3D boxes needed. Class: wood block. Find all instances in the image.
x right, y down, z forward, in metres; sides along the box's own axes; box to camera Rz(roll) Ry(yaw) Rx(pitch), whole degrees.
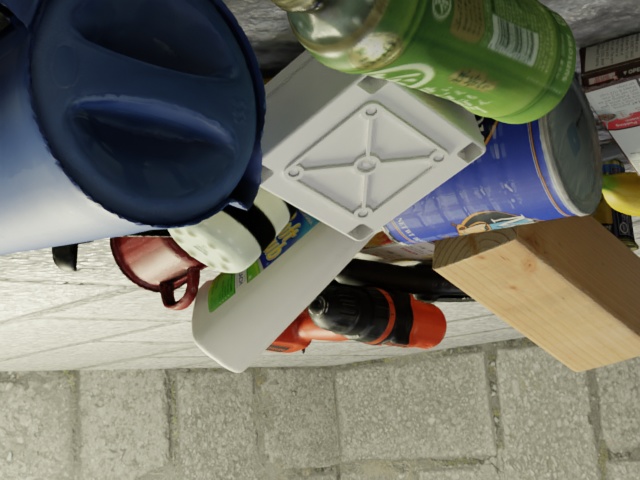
[{"bbox_3d":[0.202,0.027,0.944,0.205,0.090,0.090,34,140,-31],"label":"wood block"}]

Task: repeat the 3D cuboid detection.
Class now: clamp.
[{"bbox_3d":[-0.193,-0.016,0.897,0.120,0.039,0.172,-10,-159,-33],"label":"clamp"},{"bbox_3d":[0.097,0.046,1.080,0.209,0.036,0.165,4,170,-12],"label":"clamp"}]

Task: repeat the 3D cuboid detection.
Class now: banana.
[{"bbox_3d":[0.297,-0.042,0.783,0.198,0.037,0.069,-7,170,16],"label":"banana"}]

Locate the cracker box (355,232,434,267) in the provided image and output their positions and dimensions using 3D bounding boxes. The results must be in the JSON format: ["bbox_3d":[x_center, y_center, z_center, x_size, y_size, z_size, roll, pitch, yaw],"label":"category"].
[{"bbox_3d":[0.073,-0.011,1.073,0.214,0.072,0.163,-12,166,38],"label":"cracker box"}]

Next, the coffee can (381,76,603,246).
[{"bbox_3d":[0.114,-0.056,0.754,0.141,0.103,0.102,-11,168,32],"label":"coffee can"}]

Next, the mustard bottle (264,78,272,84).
[{"bbox_3d":[-0.061,-0.074,0.704,0.191,0.058,0.096,-2,165,-13],"label":"mustard bottle"}]

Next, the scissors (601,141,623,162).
[{"bbox_3d":[0.197,-0.060,0.877,0.201,0.016,0.096,-18,180,-11],"label":"scissors"}]

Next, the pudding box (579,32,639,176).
[{"bbox_3d":[0.232,-0.091,0.696,0.090,0.039,0.113,-13,146,33],"label":"pudding box"}]

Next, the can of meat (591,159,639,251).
[{"bbox_3d":[0.247,-0.026,1.026,0.102,0.084,0.057,-11,168,29],"label":"can of meat"}]

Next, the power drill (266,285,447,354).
[{"bbox_3d":[0.002,0.077,1.029,0.188,0.057,0.184,-4,166,40],"label":"power drill"}]

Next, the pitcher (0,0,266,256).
[{"bbox_3d":[-0.158,-0.062,0.587,0.144,0.149,0.243,-16,-177,-42],"label":"pitcher"}]

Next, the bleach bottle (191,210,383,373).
[{"bbox_3d":[-0.006,0.001,0.902,0.068,0.102,0.251,38,113,-19],"label":"bleach bottle"}]

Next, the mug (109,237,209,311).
[{"bbox_3d":[-0.128,0.005,0.955,0.093,0.117,0.082,8,159,-35],"label":"mug"}]
